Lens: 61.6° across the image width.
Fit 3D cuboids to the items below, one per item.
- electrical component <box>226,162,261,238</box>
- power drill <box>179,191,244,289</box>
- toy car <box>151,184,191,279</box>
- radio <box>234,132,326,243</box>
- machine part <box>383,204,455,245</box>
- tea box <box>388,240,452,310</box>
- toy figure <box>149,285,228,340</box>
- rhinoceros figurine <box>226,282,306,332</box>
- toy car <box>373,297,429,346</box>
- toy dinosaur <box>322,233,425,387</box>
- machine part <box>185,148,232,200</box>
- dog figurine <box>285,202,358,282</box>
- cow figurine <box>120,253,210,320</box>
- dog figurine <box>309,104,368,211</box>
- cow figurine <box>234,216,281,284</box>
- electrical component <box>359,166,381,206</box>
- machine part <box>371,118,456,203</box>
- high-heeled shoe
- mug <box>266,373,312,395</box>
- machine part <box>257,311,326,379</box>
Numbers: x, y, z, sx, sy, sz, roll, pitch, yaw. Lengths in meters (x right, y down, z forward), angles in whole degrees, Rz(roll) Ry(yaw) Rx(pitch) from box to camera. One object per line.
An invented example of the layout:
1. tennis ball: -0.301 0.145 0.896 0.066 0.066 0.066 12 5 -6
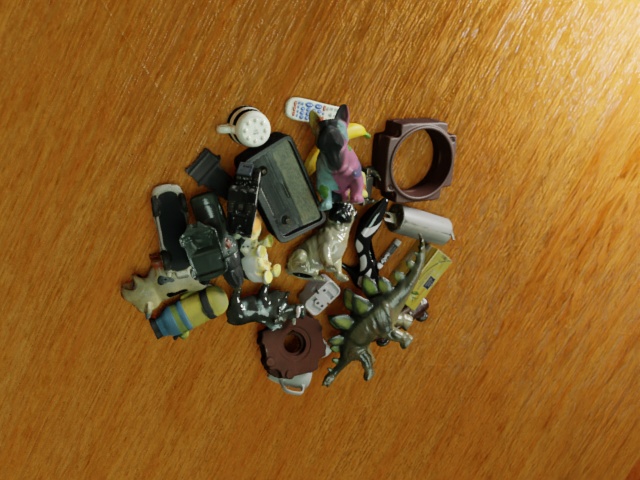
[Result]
1. electrical component: -0.156 -0.088 1.101 0.058 0.115 0.134 7 117 -6
2. power drill: -0.213 0.019 1.108 0.086 0.207 0.231 -15 102 8
3. toy car: -0.305 -0.018 1.125 0.073 0.056 0.201 -11 84 -20
4. radio: -0.090 -0.115 1.217 0.131 0.073 0.229 -31 118 -12
5. machine part: 0.262 -0.040 1.409 0.243 0.079 0.079 13 103 -28
6. tea box: 0.260 0.091 1.446 0.068 0.098 0.169 36 93 -30
7. toy figure: -0.295 0.167 1.221 0.180 0.089 0.082 -27 126 -16
8. rhinoceros figurine: -0.128 0.162 1.275 0.190 0.112 0.073 -1 150 -18
9. toy car: 0.222 0.224 1.506 0.202 0.053 0.089 -30 122 -13
10. toy dinosaur: 0.142 0.195 1.357 0.198 0.105 0.471 36 103 -14
11. machine part: -0.220 -0.131 1.173 0.084 0.039 0.138 -50 120 -7
12. dog figurine: 0.000 -0.003 1.308 0.121 0.173 0.190 55 39 -64
13. cow figurine: -0.337 0.094 1.181 0.195 0.086 0.127 -13 108 -21
14. dog figurine: 0.038 -0.184 1.189 0.109 0.191 0.219 -6 103 12
15. cow figurine: -0.159 0.020 1.238 0.068 0.098 0.167 -46 129 -52
16. electrical component: 0.106 -0.129 1.306 0.045 0.078 0.102 -14 111 -44
17. machine part: 0.233 -0.196 1.331 0.201 0.087 0.201 -6 110 -22
18. high-heeled shoe: 0.145 0.021 1.356 0.145 0.086 0.248 29 117 -11
19. mug: -0.083 0.346 1.384 0.107 0.110 0.080 15 135 -18
20. machine part: -0.069 0.258 1.338 0.179 0.056 0.179 4 77 -19
